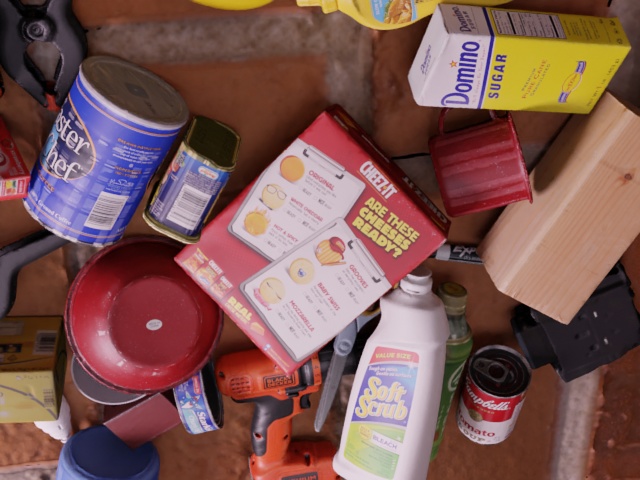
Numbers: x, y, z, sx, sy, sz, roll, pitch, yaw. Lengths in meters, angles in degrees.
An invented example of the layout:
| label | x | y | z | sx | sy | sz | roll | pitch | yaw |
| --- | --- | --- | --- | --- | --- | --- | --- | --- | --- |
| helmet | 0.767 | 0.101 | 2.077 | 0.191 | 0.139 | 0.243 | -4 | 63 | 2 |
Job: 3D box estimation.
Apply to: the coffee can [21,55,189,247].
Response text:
| label | x | y | z | sx | sy | sz | roll | pitch | yaw |
| --- | --- | --- | --- | --- | --- | --- | --- | --- | --- |
| coffee can | -0.194 | -0.079 | 0.959 | 0.102 | 0.103 | 0.140 | 23 | 117 | -20 |

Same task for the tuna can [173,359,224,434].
| label | x | y | z | sx | sy | sz | roll | pitch | yaw |
| --- | --- | --- | --- | --- | --- | --- | --- | --- | --- |
| tuna can | -0.129 | 0.161 | 1.130 | 0.034 | 0.086 | 0.086 | -14 | 123 | 4 |

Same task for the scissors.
| label | x | y | z | sx | sy | sz | roll | pitch | yaw |
| --- | --- | --- | --- | --- | --- | --- | --- | --- | --- |
| scissors | 0.012 | 0.093 | 1.106 | 0.096 | 0.016 | 0.202 | 31 | 93 | -11 |

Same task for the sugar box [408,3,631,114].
| label | x | y | z | sx | sy | sz | roll | pitch | yaw |
| --- | --- | --- | --- | --- | --- | --- | --- | --- | --- |
| sugar box | 0.177 | -0.160 | 0.956 | 0.176 | 0.048 | 0.093 | -2 | 145 | -16 |

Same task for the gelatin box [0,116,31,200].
| label | x | y | z | sx | sy | sz | roll | pitch | yaw |
| --- | --- | --- | --- | --- | --- | --- | --- | --- | --- |
| gelatin box | -0.305 | -0.072 | 0.943 | 0.073 | 0.089 | 0.030 | -9 | 138 | -31 |

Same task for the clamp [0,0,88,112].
| label | x | y | z | sx | sy | sz | roll | pitch | yaw |
| --- | --- | --- | --- | --- | --- | --- | --- | --- | --- |
| clamp | -0.254 | -0.192 | 0.918 | 0.120 | 0.039 | 0.171 | 3 | 122 | -7 |

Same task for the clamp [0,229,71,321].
| label | x | y | z | sx | sy | sz | roll | pitch | yaw |
| --- | --- | --- | --- | --- | --- | --- | --- | --- | --- |
| clamp | -0.332 | 0.012 | 1.023 | 0.164 | 0.036 | 0.210 | 35 | 99 | -21 |

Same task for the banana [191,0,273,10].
| label | x | y | z | sx | sy | sz | roll | pitch | yaw |
| --- | --- | --- | --- | --- | --- | --- | --- | --- | --- |
| banana | -0.111 | -0.241 | 0.907 | 0.197 | 0.037 | 0.070 | 17 | 106 | -17 |

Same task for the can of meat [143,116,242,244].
| label | x | y | z | sx | sy | sz | roll | pitch | yaw |
| --- | --- | --- | --- | --- | --- | --- | --- | --- | --- |
| can of meat | -0.115 | -0.058 | 0.982 | 0.057 | 0.102 | 0.084 | 26 | 114 | -11 |

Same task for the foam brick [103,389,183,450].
| label | x | y | z | sx | sy | sz | roll | pitch | yaw |
| --- | --- | --- | --- | --- | --- | --- | --- | --- | --- |
| foam brick | -0.187 | 0.179 | 1.154 | 0.078 | 0.053 | 0.051 | -31 | 121 | 12 |

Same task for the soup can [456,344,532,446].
| label | x | y | z | sx | sy | sz | roll | pitch | yaw |
| --- | --- | --- | --- | --- | --- | --- | --- | --- | --- |
| soup can | 0.188 | 0.171 | 1.169 | 0.068 | 0.068 | 0.102 | -2 | 140 | -6 |

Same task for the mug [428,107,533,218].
| label | x | y | z | sx | sy | sz | roll | pitch | yaw |
| --- | --- | --- | --- | --- | --- | --- | --- | --- | --- |
| mug | 0.148 | -0.080 | 1.012 | 0.081 | 0.093 | 0.117 | -15 | 104 | 8 |

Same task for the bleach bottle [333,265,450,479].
| label | x | y | z | sx | sy | sz | roll | pitch | yaw |
| --- | --- | --- | --- | --- | --- | --- | --- | --- | --- |
| bleach bottle | 0.077 | 0.141 | 1.097 | 0.103 | 0.067 | 0.251 | 22 | 118 | 31 |

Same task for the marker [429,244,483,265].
| label | x | y | z | sx | sy | sz | roll | pitch | yaw |
| --- | --- | --- | --- | --- | --- | --- | --- | --- | --- |
| marker | 0.150 | 0.015 | 1.108 | 0.121 | 0.020 | 0.020 | 6 | 121 | -10 |

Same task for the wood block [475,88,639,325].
| label | x | y | z | sx | sy | sz | roll | pitch | yaw |
| --- | --- | --- | --- | --- | --- | --- | --- | --- | --- |
| wood block | 0.254 | -0.034 | 1.035 | 0.090 | 0.090 | 0.206 | 27 | 110 | -20 |

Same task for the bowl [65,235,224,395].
| label | x | y | z | sx | sy | sz | roll | pitch | yaw |
| --- | --- | --- | --- | --- | --- | --- | --- | --- | --- |
| bowl | -0.166 | 0.077 | 1.047 | 0.162 | 0.055 | 0.162 | -1 | 94 | -18 |

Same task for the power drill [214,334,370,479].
| label | x | y | z | sx | sy | sz | roll | pitch | yaw |
| --- | --- | --- | --- | --- | --- | --- | --- | --- | --- |
| power drill | -0.017 | 0.188 | 1.179 | 0.184 | 0.057 | 0.188 | -8 | 121 | -5 |

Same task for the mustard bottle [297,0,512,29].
| label | x | y | z | sx | sy | sz | roll | pitch | yaw |
| --- | --- | --- | --- | --- | --- | --- | --- | --- | --- |
| mustard bottle | 0.072 | -0.233 | 0.918 | 0.191 | 0.058 | 0.096 | -14 | 128 | 2 |

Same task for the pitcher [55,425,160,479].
| label | x | y | z | sx | sy | sz | roll | pitch | yaw |
| --- | --- | --- | --- | --- | --- | --- | --- | --- | --- |
| pitcher | -0.256 | 0.336 | 1.197 | 0.145 | 0.149 | 0.243 | 8 | 118 | -9 |

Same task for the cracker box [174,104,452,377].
| label | x | y | z | sx | sy | sz | roll | pitch | yaw |
| --- | --- | --- | --- | --- | --- | --- | --- | --- | --- |
| cracker box | -0.007 | 0.001 | 1.023 | 0.214 | 0.072 | 0.164 | -43 | 93 | 19 |
